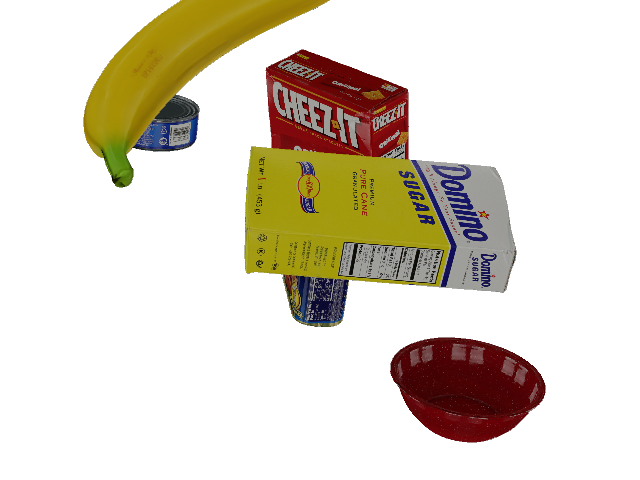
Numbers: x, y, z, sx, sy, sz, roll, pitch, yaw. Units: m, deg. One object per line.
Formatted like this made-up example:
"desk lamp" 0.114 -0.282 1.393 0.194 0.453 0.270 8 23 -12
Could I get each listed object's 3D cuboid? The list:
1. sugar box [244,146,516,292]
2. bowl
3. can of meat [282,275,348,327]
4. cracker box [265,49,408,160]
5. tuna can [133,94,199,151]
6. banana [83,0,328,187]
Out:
"sugar box" 0.037 -0.016 0.721 0.176 0.048 0.093 2 42 -3
"bowl" 0.151 0.163 1.119 0.162 0.055 0.162 4 24 -2
"can of meat" -0.004 0.023 1.040 0.057 0.084 0.102 1 33 -11
"cracker box" 0.019 -0.092 1.233 0.164 0.214 0.072 27 46 35
"tuna can" -0.162 -0.117 1.042 0.086 0.034 0.086 6 25 -3
"banana" -0.062 -0.101 0.568 0.070 0.197 0.037 32 -28 20
